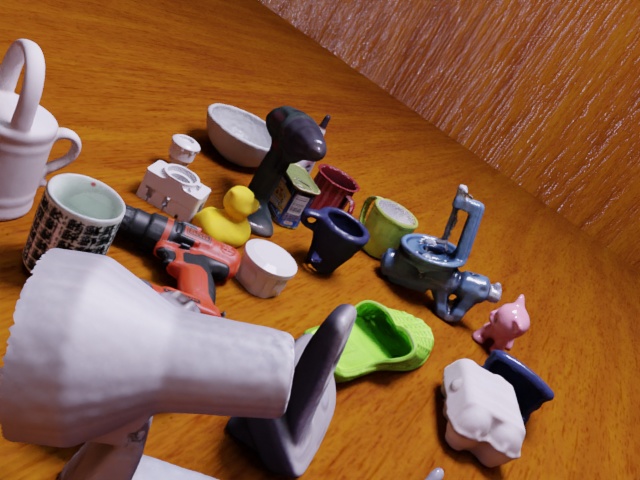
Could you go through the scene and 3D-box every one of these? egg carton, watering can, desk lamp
[{"bbox_3d":[0.215,0.230,0.779,0.107,0.069,0.150,29,25,-7],"label":"egg carton"},{"bbox_3d":[-0.347,-0.125,0.619,0.100,0.194,0.173,40,26,17],"label":"watering can"},{"bbox_3d":[-0.122,0.125,0.399,0.204,0.213,0.118,24,25,-17],"label":"desk lamp"}]

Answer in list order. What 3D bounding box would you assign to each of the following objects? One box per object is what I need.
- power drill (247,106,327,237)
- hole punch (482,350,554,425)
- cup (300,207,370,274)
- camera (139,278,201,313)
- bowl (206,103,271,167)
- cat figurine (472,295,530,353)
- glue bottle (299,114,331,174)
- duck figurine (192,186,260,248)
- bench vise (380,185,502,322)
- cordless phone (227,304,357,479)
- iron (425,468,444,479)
[{"bbox_3d":[-0.066,-0.114,0.917,0.076,0.208,0.229,20,27,-25],"label":"power drill"},{"bbox_3d":[0.297,0.214,0.880,0.108,0.091,0.101,40,25,15],"label":"hole punch"},{"bbox_3d":[0.008,0.003,0.924,0.118,0.095,0.091,22,26,-22],"label":"cup"},{"bbox_3d":[-0.180,0.097,0.518,0.143,0.100,0.137,35,24,5],"label":"camera"},{"bbox_3d":[-0.154,-0.192,1.120,0.168,0.074,0.167,26,25,-13],"label":"bowl"},{"bbox_3d":[0.337,0.146,1.021,0.067,0.117,0.128,41,26,19],"label":"cat figurine"},{"bbox_3d":[-0.026,-0.167,1.106,0.037,0.173,0.078,37,25,10],"label":"glue bottle"},{"bbox_3d":[-0.133,-0.042,0.850,0.077,0.086,0.105,46,27,27],"label":"duck figurine"},{"bbox_3d":[0.241,0.020,1.018,0.208,0.219,0.121,25,25,-15],"label":"bench vise"},{"bbox_3d":[0.000,0.128,0.572,0.094,0.185,0.148,34,24,3],"label":"cordless phone"},{"bbox_3d":[0.008,0.256,0.397,0.118,0.141,0.259,41,26,18],"label":"iron"}]
